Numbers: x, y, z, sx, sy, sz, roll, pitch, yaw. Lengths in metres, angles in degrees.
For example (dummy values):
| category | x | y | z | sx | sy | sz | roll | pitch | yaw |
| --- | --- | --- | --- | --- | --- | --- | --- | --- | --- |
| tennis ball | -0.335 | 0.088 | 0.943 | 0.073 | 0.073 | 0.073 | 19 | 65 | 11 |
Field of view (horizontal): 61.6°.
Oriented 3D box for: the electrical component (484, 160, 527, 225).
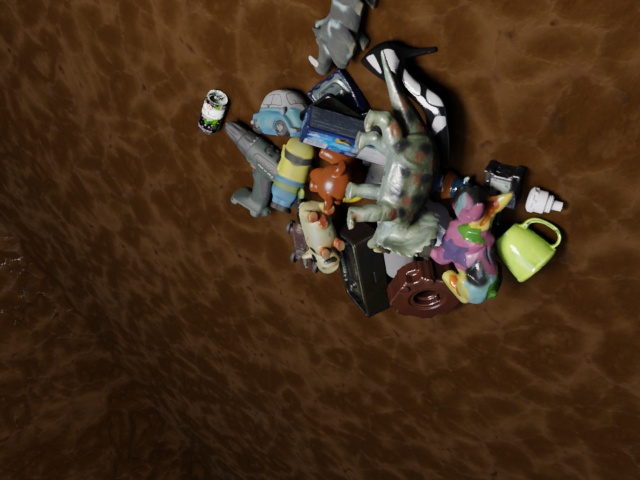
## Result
| category | x | y | z | sx | sy | sz | roll | pitch | yaw |
| --- | --- | --- | --- | --- | --- | --- | --- | --- | --- |
| electrical component | 0.356 | -0.090 | 1.053 | 0.075 | 0.048 | 0.119 | 15 | 132 | 28 |

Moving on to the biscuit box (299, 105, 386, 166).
| category | x | y | z | sx | sy | sz | roll | pitch | yaw |
| --- | --- | --- | --- | --- | --- | --- | --- | --- | --- |
| biscuit box | 0.062 | -0.212 | 1.098 | 0.203 | 0.063 | 0.059 | 14 | 152 | -12 |

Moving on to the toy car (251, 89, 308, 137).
| category | x | y | z | sx | sy | sz | roll | pitch | yaw |
| --- | --- | --- | --- | --- | --- | --- | --- | --- | --- |
| toy car | -0.077 | -0.284 | 1.202 | 0.162 | 0.109 | 0.102 | 18 | 110 | 41 |

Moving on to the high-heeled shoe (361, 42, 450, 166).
| category | x | y | z | sx | sy | sz | roll | pitch | yaw |
| --- | --- | --- | --- | --- | --- | --- | --- | --- | --- |
| high-heeled shoe | 0.166 | -0.255 | 1.023 | 0.145 | 0.086 | 0.248 | -8 | 101 | 18 |

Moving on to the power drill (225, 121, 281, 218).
| category | x | y | z | sx | sy | sz | roll | pitch | yaw |
| --- | --- | --- | --- | --- | --- | --- | --- | --- | --- |
| power drill | -0.165 | -0.171 | 1.373 | 0.232 | 0.086 | 0.207 | 34 | 130 | 6 |

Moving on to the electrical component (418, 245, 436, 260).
| category | x | y | z | sx | sy | sz | roll | pitch | yaw |
| --- | --- | --- | --- | --- | --- | --- | --- | --- | --- |
| electrical component | 0.256 | 0.019 | 1.236 | 0.063 | 0.021 | 0.093 | 2 | 123 | 36 |

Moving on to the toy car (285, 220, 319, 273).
| category | x | y | z | sx | sy | sz | roll | pitch | yaw |
| --- | --- | --- | --- | --- | --- | --- | --- | --- | --- |
| toy car | -0.044 | 0.024 | 1.425 | 0.089 | 0.053 | 0.202 | 24 | 148 | 17 |

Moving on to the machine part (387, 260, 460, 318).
| category | x | y | z | sx | sy | sz | roll | pitch | yaw |
| --- | --- | --- | --- | --- | --- | --- | --- | --- | --- |
| machine part | 0.245 | 0.118 | 1.242 | 0.179 | 0.056 | 0.179 | -1 | 141 | -1 |

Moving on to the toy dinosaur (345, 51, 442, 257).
| category | x | y | z | sx | sy | sz | roll | pitch | yaw |
| --- | --- | --- | --- | --- | --- | --- | --- | --- | --- |
| toy dinosaur | 0.156 | -0.128 | 1.012 | 0.192 | 0.131 | 0.404 | 8 | 115 | -9 |

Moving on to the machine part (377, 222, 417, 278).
| category | x | y | z | sx | sy | sz | roll | pitch | yaw |
| --- | --- | --- | --- | --- | --- | --- | --- | --- | --- |
| machine part | 0.179 | 0.001 | 1.240 | 0.079 | 0.079 | 0.242 | 9 | 127 | 32 |

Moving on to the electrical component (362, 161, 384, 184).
| category | x | y | z | sx | sy | sz | roll | pitch | yaw |
| --- | --- | --- | --- | --- | --- | --- | --- | --- | --- |
| electrical component | 0.140 | -0.147 | 1.169 | 0.102 | 0.045 | 0.078 | 24 | 125 | 23 |

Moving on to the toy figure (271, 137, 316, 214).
| category | x | y | z | sx | sy | sz | roll | pitch | yaw |
| --- | --- | --- | --- | --- | --- | --- | --- | --- | --- |
| toy figure | -0.061 | -0.150 | 1.247 | 0.082 | 0.089 | 0.180 | 19 | 100 | -19 |

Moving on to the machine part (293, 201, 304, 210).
| category | x | y | z | sx | sy | sz | roll | pitch | yaw |
| --- | --- | --- | --- | --- | --- | --- | --- | --- | --- |
| machine part | -0.029 | -0.065 | 1.377 | 0.139 | 0.039 | 0.084 | 40 | 147 | 1 |

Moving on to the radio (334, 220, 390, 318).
| category | x | y | z | sx | sy | sz | roll | pitch | yaw |
| --- | --- | --- | --- | --- | --- | --- | --- | --- | --- |
| radio | 0.101 | 0.063 | 1.315 | 0.131 | 0.073 | 0.229 | 45 | 152 | 53 |

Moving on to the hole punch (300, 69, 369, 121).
| category | x | y | z | sx | sy | sz | roll | pitch | yaw |
| --- | --- | --- | --- | --- | --- | --- | --- | --- | --- |
| hole punch | 0.034 | -0.281 | 1.132 | 0.115 | 0.092 | 0.142 | 31 | 143 | -31 |

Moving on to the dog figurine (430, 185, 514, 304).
| category | x | y | z | sx | sy | sz | roll | pitch | yaw |
| --- | --- | --- | --- | --- | --- | --- | --- | --- | --- |
| dog figurine | 0.306 | 0.001 | 1.033 | 0.219 | 0.108 | 0.192 | 104 | 145 | -57 |

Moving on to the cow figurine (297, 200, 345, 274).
| category | x | y | z | sx | sy | sz | roll | pitch | yaw |
| --- | --- | --- | --- | --- | --- | --- | --- | --- | --- |
| cow figurine | -0.003 | -0.004 | 1.273 | 0.127 | 0.085 | 0.194 | 30 | 145 | 55 |

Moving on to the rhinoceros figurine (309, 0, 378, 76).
| category | x | y | z | sx | sy | sz | roll | pitch | yaw |
| --- | --- | --- | --- | --- | --- | --- | --- | --- | --- |
| rhinoceros figurine | 0.036 | -0.400 | 1.029 | 0.112 | 0.073 | 0.190 | 32 | 136 | 11 |

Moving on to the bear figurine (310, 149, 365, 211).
| category | x | y | z | sx | sy | sz | roll | pitch | yaw |
| --- | --- | --- | --- | --- | --- | --- | --- | --- | --- |
| bear figurine | 0.021 | -0.133 | 1.155 | 0.132 | 0.196 | 0.120 | 22 | 108 | 17 |

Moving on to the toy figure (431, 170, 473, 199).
| category | x | y | z | sx | sy | sz | roll | pitch | yaw |
| --- | --- | --- | --- | --- | --- | --- | --- | --- | --- |
| toy figure | 0.246 | -0.120 | 1.108 | 0.155 | 0.058 | 0.064 | 18 | 138 | 19 |
